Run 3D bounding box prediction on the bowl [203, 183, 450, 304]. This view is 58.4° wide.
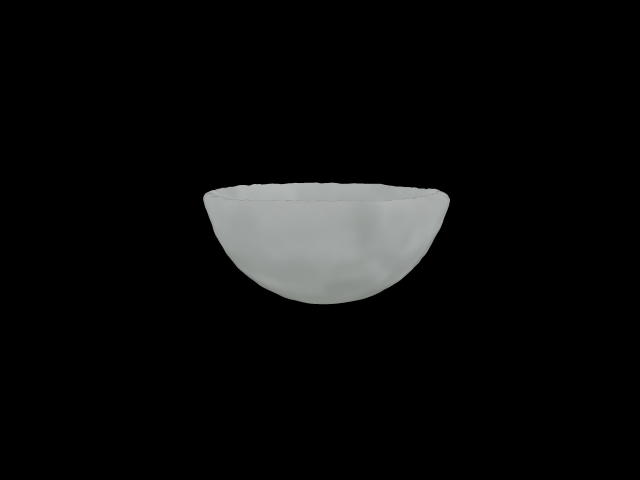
[{"bbox_3d":[0.004,0.001,0.400,0.167,0.075,0.167,0,10,0],"label":"bowl"}]
